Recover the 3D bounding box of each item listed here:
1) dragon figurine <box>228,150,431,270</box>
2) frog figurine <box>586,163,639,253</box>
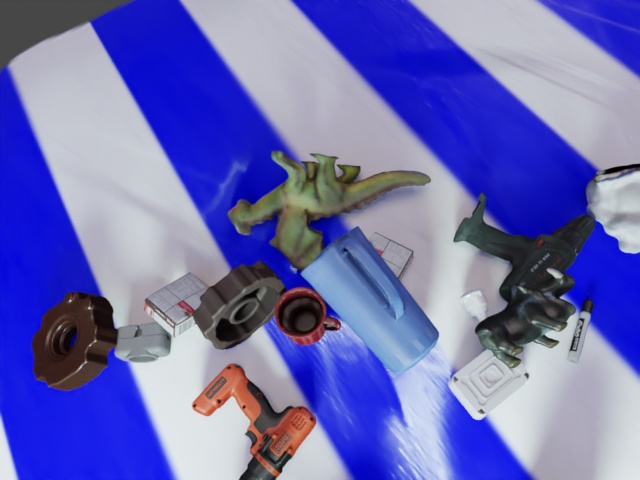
[{"bbox_3d":[0.003,-0.053,1.045,0.411,0.121,0.245,9,81,13],"label":"dragon figurine"},{"bbox_3d":[0.582,-0.060,0.976,0.138,0.123,0.158,-16,98,-10],"label":"frog figurine"}]
